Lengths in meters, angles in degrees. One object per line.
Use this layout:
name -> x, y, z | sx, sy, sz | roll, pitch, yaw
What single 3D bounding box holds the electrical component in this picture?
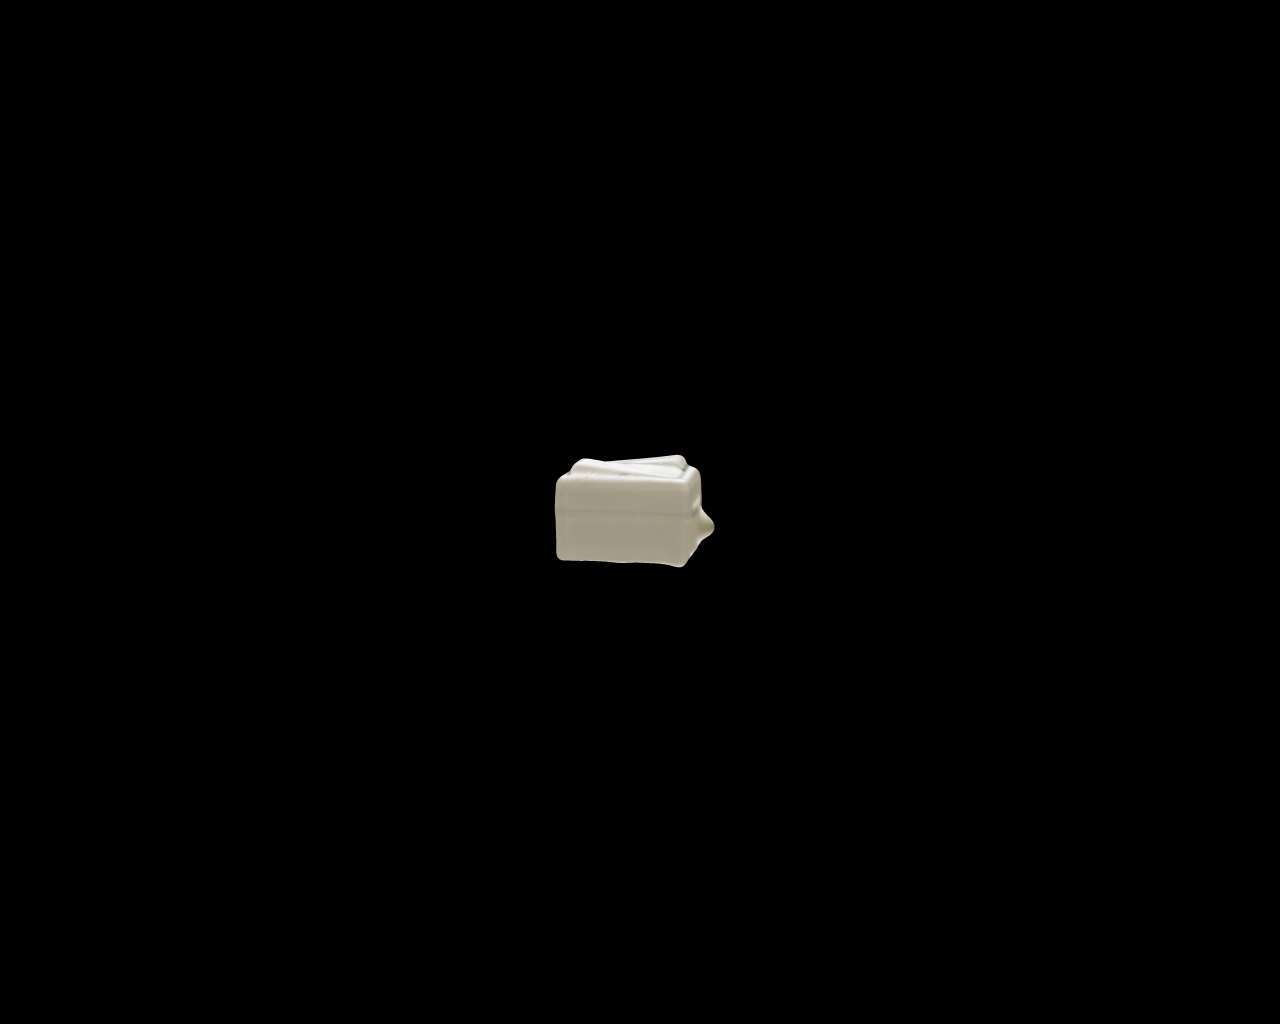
electrical component -> 0.001, -0.003, 0.650 | 0.096, 0.061, 0.062 | 2, 12, 12
